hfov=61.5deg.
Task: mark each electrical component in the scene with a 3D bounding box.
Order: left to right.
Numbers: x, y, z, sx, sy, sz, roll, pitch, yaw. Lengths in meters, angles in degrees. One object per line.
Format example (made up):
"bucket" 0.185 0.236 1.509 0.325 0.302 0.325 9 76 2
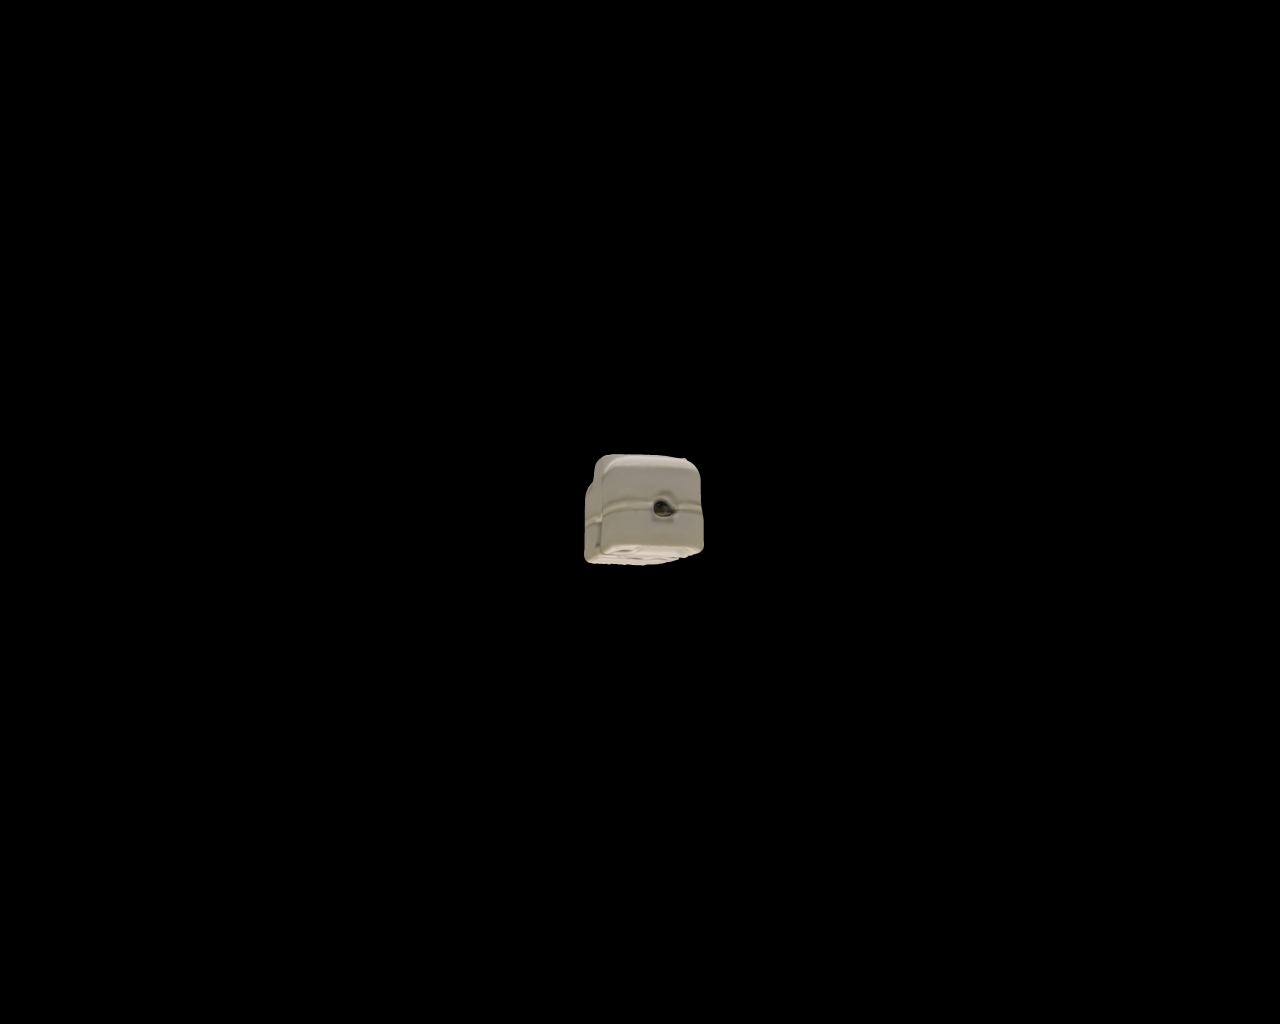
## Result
"electrical component" 0.001 -0.003 0.650 0.054 0.059 0.095 3 -10 -15
